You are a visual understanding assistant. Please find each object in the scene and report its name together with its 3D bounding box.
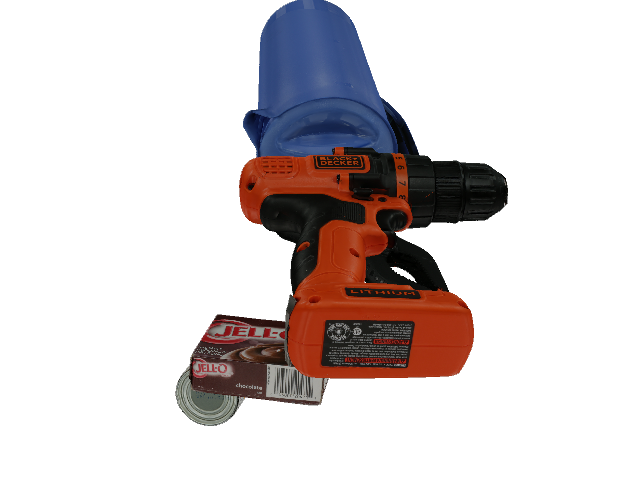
[{"bbox_3d":[0.042,0.006,0.672,0.184,0.057,0.187,-1,34,-4],"label":"power drill"},{"bbox_3d":[-0.106,0.143,1.118,0.068,0.068,0.102,0,15,11],"label":"soup can"},{"bbox_3d":[0.058,0.016,1.222,0.164,0.036,0.210,-17,50,-37],"label":"clamp"},{"bbox_3d":[-0.046,0.100,0.909,0.113,0.039,0.090,7,20,6],"label":"pudding box"},{"bbox_3d":[0.006,-0.142,1.082,0.145,0.149,0.243,-18,38,9],"label":"pitcher"}]
